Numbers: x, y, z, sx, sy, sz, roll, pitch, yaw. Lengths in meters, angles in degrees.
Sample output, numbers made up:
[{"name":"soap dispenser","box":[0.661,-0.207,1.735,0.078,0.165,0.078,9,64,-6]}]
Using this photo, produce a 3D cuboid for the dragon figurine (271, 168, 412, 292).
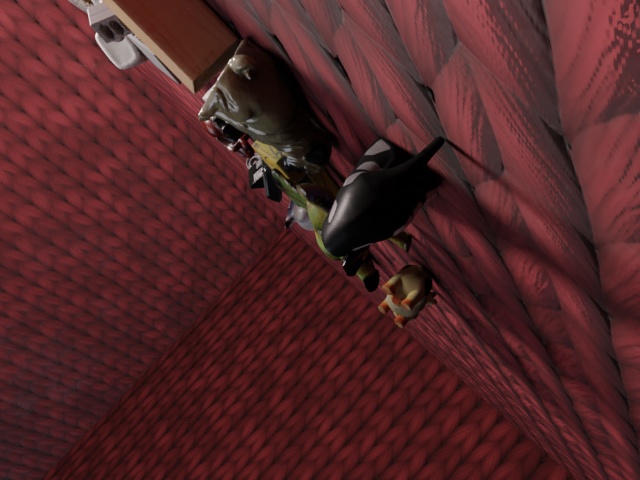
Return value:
[{"name":"dragon figurine","box":[0.003,-0.042,0.828,0.245,0.123,0.404,32,-6,36]}]

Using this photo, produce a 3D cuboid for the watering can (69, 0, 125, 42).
[{"name":"watering can","box":[-0.445,-0.516,0.896,0.104,0.340,0.228,-32,39,-12]}]

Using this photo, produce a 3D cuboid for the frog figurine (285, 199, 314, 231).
[{"name":"frog figurine","box":[-0.007,-0.062,1.362,0.159,0.124,0.136,8,-13,-2]}]
